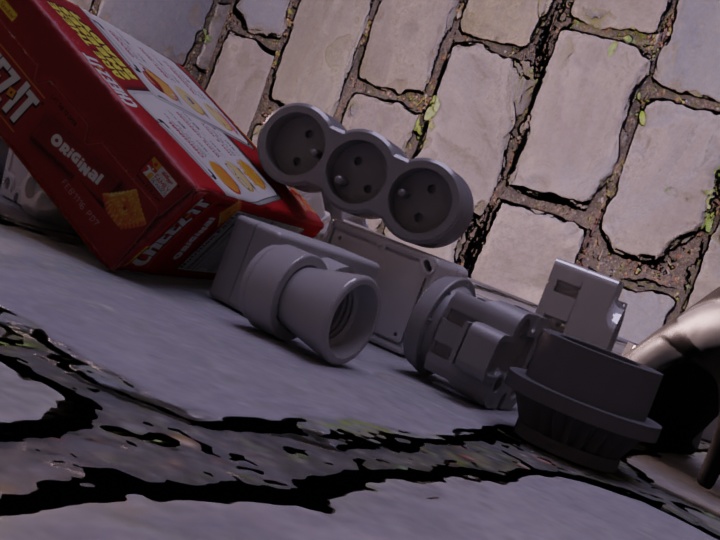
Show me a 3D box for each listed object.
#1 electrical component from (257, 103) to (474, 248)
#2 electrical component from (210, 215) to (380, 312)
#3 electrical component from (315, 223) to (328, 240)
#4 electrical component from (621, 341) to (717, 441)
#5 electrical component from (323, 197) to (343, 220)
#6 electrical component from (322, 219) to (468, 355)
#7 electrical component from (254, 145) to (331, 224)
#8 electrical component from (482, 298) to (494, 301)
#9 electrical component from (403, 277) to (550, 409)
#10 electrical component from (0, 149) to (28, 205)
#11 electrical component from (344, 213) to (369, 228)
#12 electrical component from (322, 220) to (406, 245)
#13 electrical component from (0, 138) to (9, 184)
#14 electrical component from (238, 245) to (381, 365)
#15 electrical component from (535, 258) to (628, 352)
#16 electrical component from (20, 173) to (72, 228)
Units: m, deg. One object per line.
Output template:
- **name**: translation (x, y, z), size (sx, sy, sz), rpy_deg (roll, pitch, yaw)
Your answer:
- **electrical component**: translation (0.008, -0.058, 0.682), size (0.138, 0.052, 0.074), rpy_deg (26, 4, 16)
- **electrical component**: translation (-0.022, 0.011, 0.584), size (0.076, 0.047, 0.083), rpy_deg (24, 4, 43)
- **electrical component**: translation (-0.045, -0.019, 0.865), size (0.048, 0.055, 0.066), rpy_deg (24, 4, 43)
- **electrical component**: translation (0.257, 0.092, 0.867), size (0.108, 0.060, 0.108), rpy_deg (21, 3, -1)
- **electrical component**: translation (-0.067, -0.051, 0.936), size (0.099, 0.099, 0.064), rpy_deg (19, -2, -33)
- **electrical component**: translation (0.011, 0.010, 0.679), size (0.096, 0.061, 0.061), rpy_deg (22, 4, 27)
- **electrical component**: translation (-0.085, -0.051, 0.814), size (0.100, 0.048, 0.100), rpy_deg (-34, 39, -32)
- **electrical component**: translation (0.090, 0.044, 0.785), size (0.043, 0.043, 0.062), rpy_deg (21, 5, 4)
- **electrical component**: translation (0.061, 0.038, 0.575), size (0.057, 0.058, 0.078), rpy_deg (26, 5, 29)
- **electrical component**: translation (-0.194, -0.058, 0.695), size (0.055, 0.048, 0.066), rpy_deg (6, 12, -46)
- **electrical component**: translation (-0.029, -0.029, 1.083), size (0.044, 0.077, 0.079), rpy_deg (57, 12, -53)
- **electrical component**: translation (0.000, 0.000, 0.787), size (0.062, 0.061, 0.096), rpy_deg (21, 3, 2)
- **electrical component**: translation (-0.227, -0.083, 0.746), size (0.057, 0.058, 0.078), rpy_deg (24, -25, -27)
- **electrical component**: translation (-0.025, 0.015, 0.517), size (0.055, 0.045, 0.045), rpy_deg (22, 3, 32)
- **electrical component**: translation (0.156, 0.044, 0.780), size (0.056, 0.089, 0.050), rpy_deg (22, 3, 18)
- **electrical component**: translation (-0.171, -0.042, 0.648), size (0.035, 0.035, 0.061), rpy_deg (24, 2, 43)
